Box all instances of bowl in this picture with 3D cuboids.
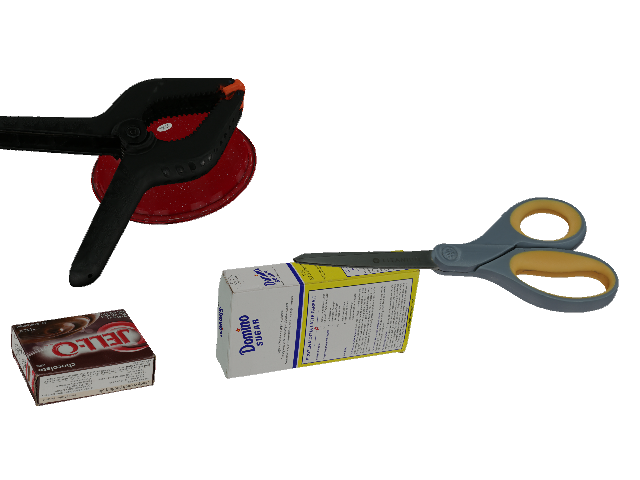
[{"bbox_3d":[-0.144,-0.088,1.015,0.162,0.055,0.162,-3,44,3],"label":"bowl"}]

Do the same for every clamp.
[{"bbox_3d":[-0.139,-0.061,0.796,0.209,0.165,0.036,-24,-26,-23],"label":"clamp"}]

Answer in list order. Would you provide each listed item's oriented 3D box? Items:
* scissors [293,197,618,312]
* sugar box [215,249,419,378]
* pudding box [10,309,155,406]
[{"bbox_3d":[0.089,-0.001,0.678,0.202,0.096,0.016,12,-42,1],"label":"scissors"},{"bbox_3d":[-0.004,0.064,0.955,0.176,0.093,0.048,-4,30,-19],"label":"sugar box"},{"bbox_3d":[-0.219,0.106,0.986,0.113,0.039,0.090,-9,29,-27],"label":"pudding box"}]
